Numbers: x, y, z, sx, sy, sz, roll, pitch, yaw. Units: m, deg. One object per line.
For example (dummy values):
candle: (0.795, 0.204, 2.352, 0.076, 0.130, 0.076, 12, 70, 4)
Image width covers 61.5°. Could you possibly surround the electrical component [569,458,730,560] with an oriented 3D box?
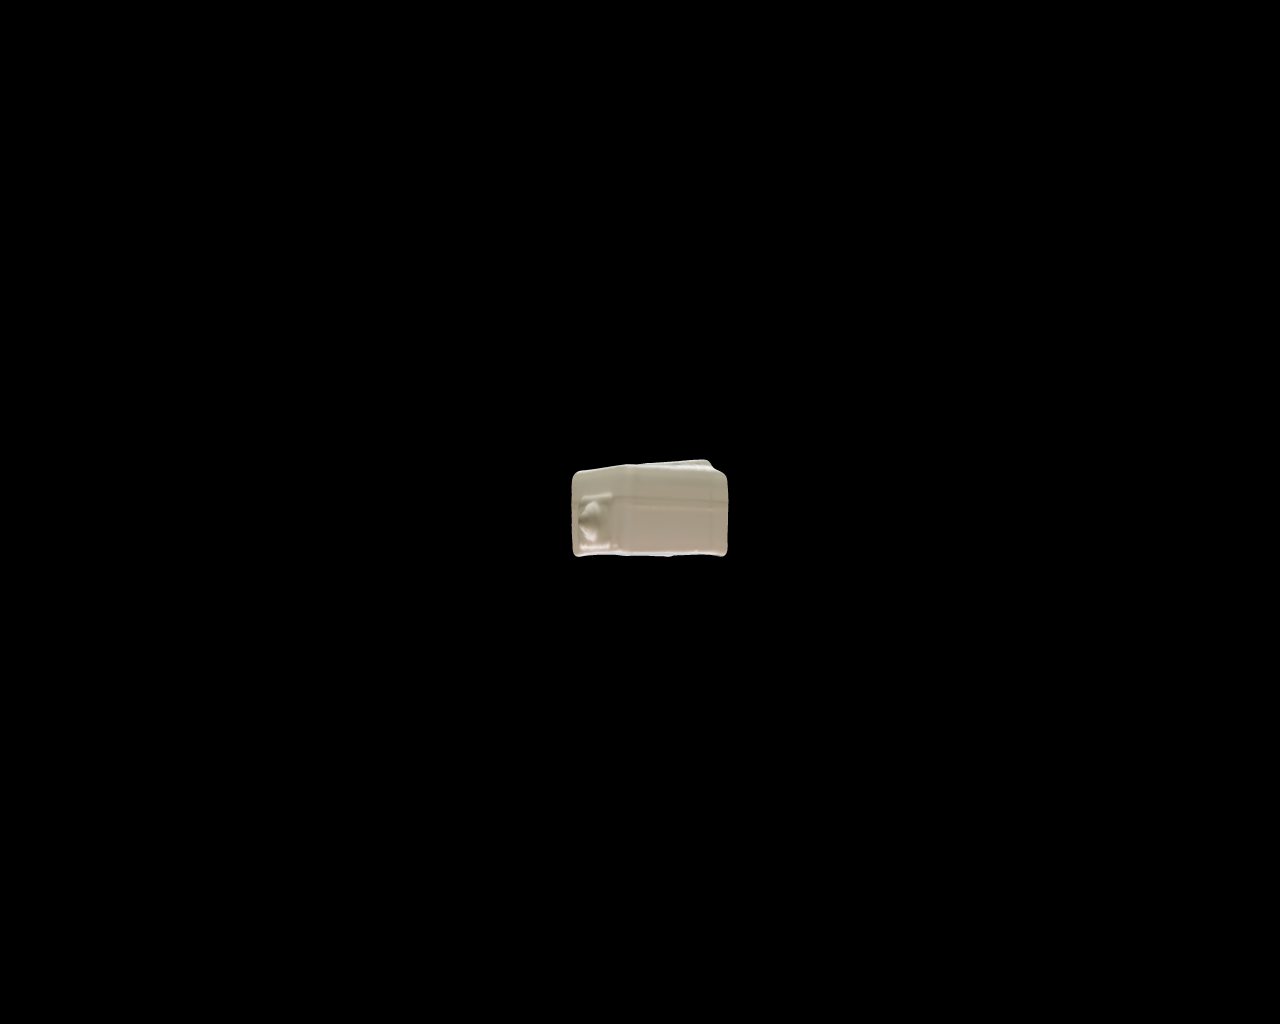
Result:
electrical component: (0.001, -0.003, 0.650, 0.096, 0.061, 0.061, 3, -5, -37)
